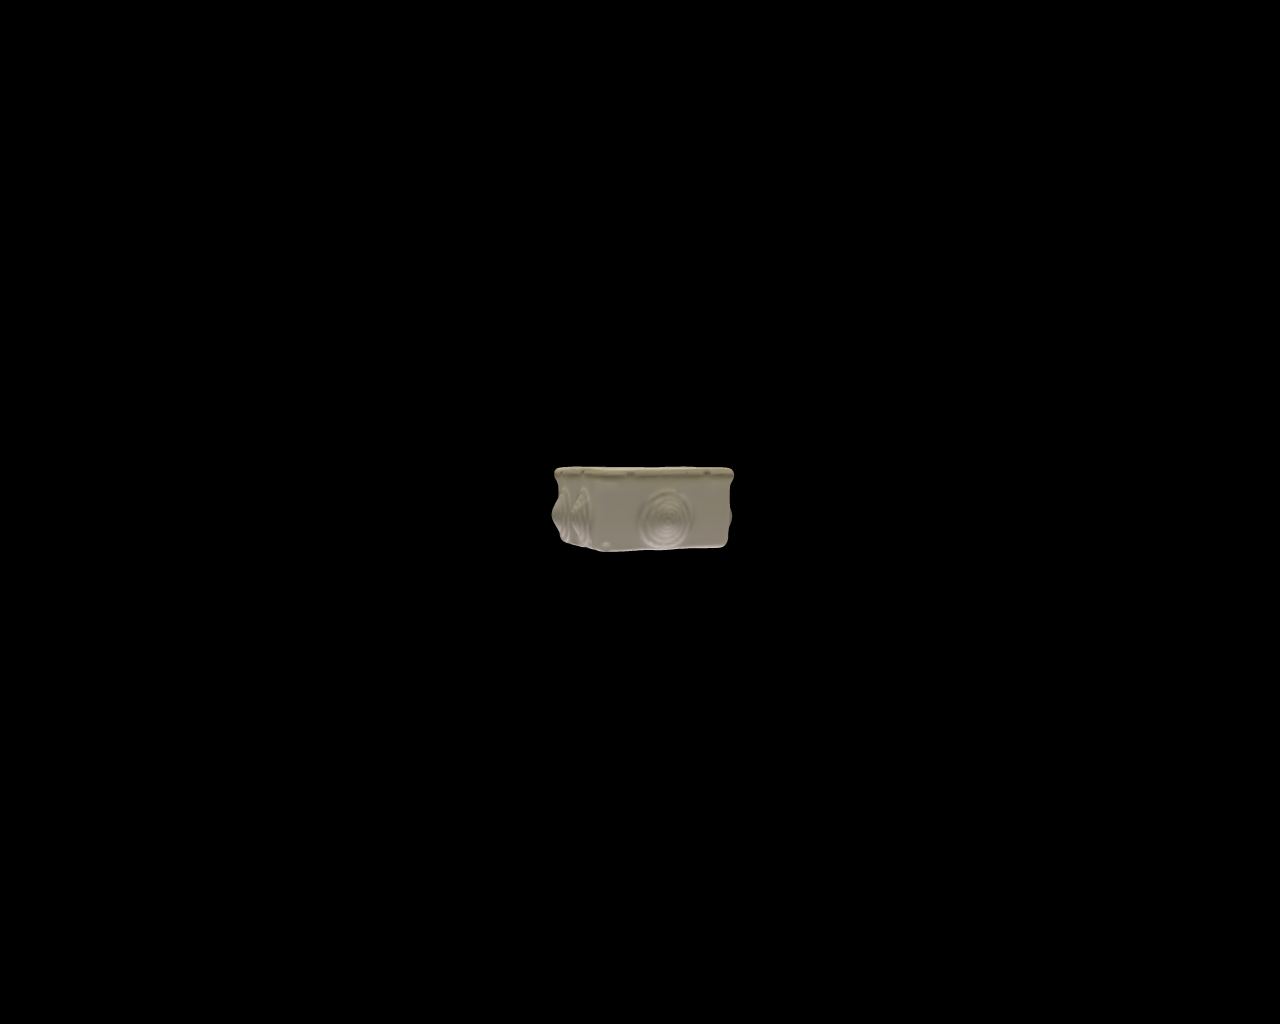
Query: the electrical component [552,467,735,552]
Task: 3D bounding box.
[{"bbox_3d":[0.001,-0.003,0.650,0.100,0.048,0.099,-1,3,-19],"label":"electrical component"}]
